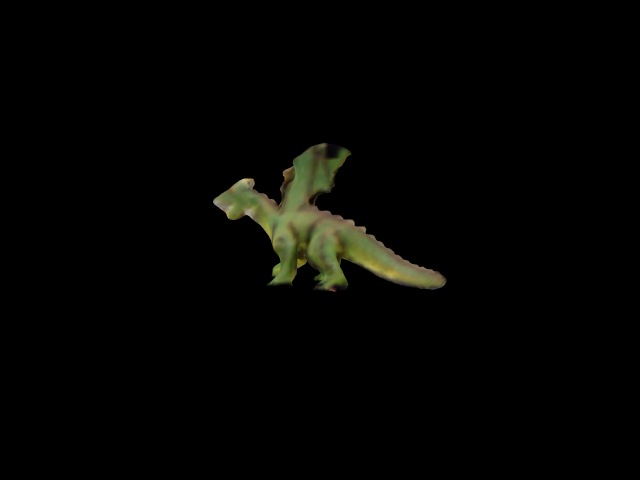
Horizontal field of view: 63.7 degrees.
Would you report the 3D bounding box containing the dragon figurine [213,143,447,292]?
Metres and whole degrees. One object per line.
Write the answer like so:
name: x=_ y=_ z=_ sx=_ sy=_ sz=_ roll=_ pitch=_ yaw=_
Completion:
dragon figurine: x=0.003 y=-0.043 z=0.850 sx=0.410 sy=0.243 sz=0.122 roll=-1 pitch=-3 yaw=24
